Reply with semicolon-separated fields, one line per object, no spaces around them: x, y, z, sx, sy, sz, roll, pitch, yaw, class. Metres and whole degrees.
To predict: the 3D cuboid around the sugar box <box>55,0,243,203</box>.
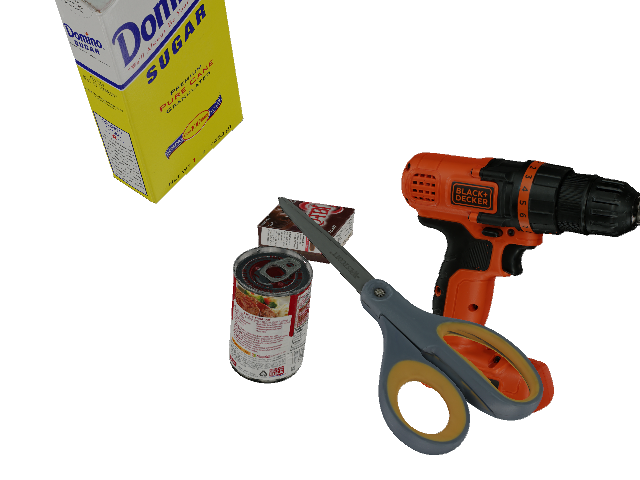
-0.097;-0.110;0.644;0.048;0.093;0.176;33;-25;19;sugar box

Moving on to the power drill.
0.145;0.031;0.805;0.185;0.188;0.057;12;17;33;power drill

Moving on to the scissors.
0.027;0.048;0.598;0.202;0.016;0.096;31;53;22;scissors

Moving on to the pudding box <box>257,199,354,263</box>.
-0.016;-0.013;1.256;0.090;0.039;0.113;8;22;13;pudding box

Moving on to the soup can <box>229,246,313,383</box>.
-0.044;0.065;0.929;0.068;0.102;0.068;4;35;-3;soup can
